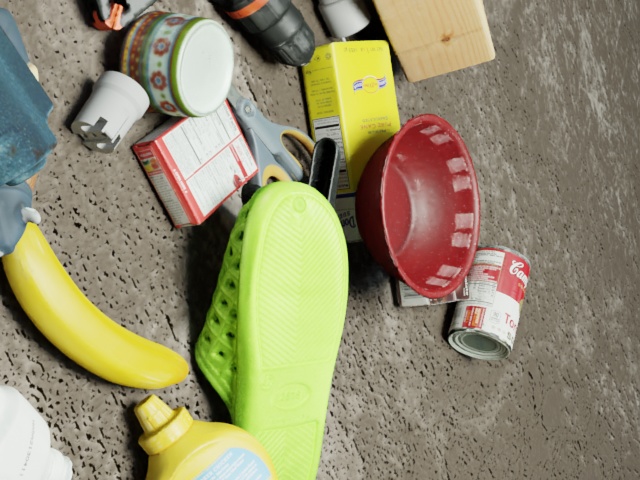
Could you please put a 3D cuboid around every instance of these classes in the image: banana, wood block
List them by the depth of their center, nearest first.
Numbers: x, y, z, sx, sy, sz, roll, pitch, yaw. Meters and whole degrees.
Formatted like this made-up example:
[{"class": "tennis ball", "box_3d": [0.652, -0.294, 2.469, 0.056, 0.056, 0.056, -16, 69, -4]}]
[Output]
[{"class": "banana", "box_3d": [-0.156, 0.050, 0.723, 0.197, 0.037, 0.069, 55, 48, -31]}, {"class": "wood block", "box_3d": [0.090, -0.243, 0.961, 0.206, 0.091, 0.090, 55, 24, -58]}]

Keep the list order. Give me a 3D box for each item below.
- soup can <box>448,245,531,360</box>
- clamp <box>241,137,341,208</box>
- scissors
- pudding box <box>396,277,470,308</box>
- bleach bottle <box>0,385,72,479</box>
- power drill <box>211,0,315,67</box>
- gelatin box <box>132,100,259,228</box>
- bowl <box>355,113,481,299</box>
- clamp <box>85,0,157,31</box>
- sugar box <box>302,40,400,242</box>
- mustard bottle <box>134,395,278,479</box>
[{"class": "soup can", "box_3d": [0.175, 0.065, 1.106, 0.068, 0.069, 0.102, 42, 55, -39]}, {"class": "clamp", "box_3d": [-0.006, 0.001, 0.898, 0.120, 0.039, 0.171, -40, 129, -36]}, {"class": "scissors", "box_3d": [-0.064, -0.086, 0.874, 0.201, 0.016, 0.096, 37, 60, -39]}, {"class": "pudding box", "box_3d": [0.108, 0.007, 1.051, 0.089, 0.039, 0.113, -3, 89, -55]}, {"class": "bleach bottle", "box_3d": [-0.241, 0.109, 0.592, 0.250, 0.068, 0.102, 35, 59, -45]}, {"class": "power drill", "box_3d": [-0.039, -0.263, 0.895, 0.184, 0.057, 0.187, 48, 50, -35]}, {"class": "gelatin box", "box_3d": [-0.094, -0.063, 0.823, 0.089, 0.030, 0.073, -47, 119, -44]}, {"class": "bowl", "box_3d": [0.079, -0.028, 0.942, 0.161, 0.055, 0.162, 5, 83, -52]}, {"class": "clamp", "box_3d": [-0.116, -0.250, 0.769, 0.164, 0.036, 0.210, 9, 93, -31]}, {"class": "sugar box", "box_3d": [0.036, -0.091, 0.973, 0.093, 0.048, 0.176, -16, 97, -51]}, {"class": "mustard bottle", "box_3d": [-0.070, 0.191, 0.771, 0.096, 0.058, 0.191, -39, 100, -18]}]
